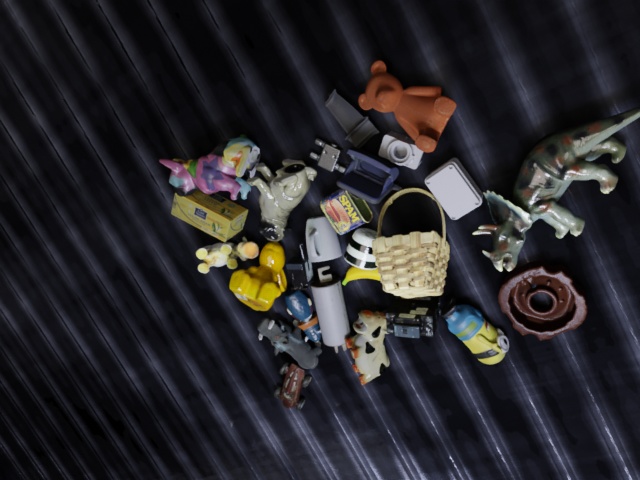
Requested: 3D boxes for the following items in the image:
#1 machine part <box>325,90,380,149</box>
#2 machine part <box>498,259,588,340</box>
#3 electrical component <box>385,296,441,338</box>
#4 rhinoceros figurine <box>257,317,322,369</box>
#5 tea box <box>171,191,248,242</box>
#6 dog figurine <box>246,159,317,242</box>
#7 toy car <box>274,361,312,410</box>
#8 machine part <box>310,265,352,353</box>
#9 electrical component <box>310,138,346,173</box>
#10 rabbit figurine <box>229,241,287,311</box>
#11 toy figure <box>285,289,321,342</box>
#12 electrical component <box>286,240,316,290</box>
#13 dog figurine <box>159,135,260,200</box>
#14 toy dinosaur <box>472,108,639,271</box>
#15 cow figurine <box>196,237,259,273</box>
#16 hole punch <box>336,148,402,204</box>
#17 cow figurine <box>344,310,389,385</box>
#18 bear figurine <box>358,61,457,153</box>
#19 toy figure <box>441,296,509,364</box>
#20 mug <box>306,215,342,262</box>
[{"bbox_3d":[0.063,-0.271,1.196,0.084,0.039,0.139,-37,96,35],"label":"machine part"},{"bbox_3d":[0.485,0.129,1.176,0.180,0.056,0.179,9,114,21],"label":"machine part"},{"bbox_3d":[0.218,0.181,1.263,0.115,0.134,0.058,0,110,25],"label":"electrical component"},{"bbox_3d":[-0.084,0.274,1.442,0.190,0.112,0.073,40,123,-6],"label":"rhinoceros figurine"},{"bbox_3d":[-0.285,-0.073,1.389,0.170,0.098,0.068,25,119,10],"label":"tea box"},{"bbox_3d":[-0.078,-0.088,1.309,0.173,0.121,0.190,2,126,25],"label":"dog figurine"},{"bbox_3d":[-0.079,0.412,1.505,0.089,0.053,0.202,30,139,14],"label":"toy car"},{"bbox_3d":[0.029,0.181,1.374,0.079,0.079,0.243,-4,110,24],"label":"machine part"},{"bbox_3d":[0.024,-0.195,1.252,0.094,0.021,0.063,29,118,10],"label":"electrical component"},{"bbox_3d":[-0.132,0.091,1.374,0.122,0.173,0.162,12,159,19],"label":"rabbit figurine"},{"bbox_3d":[-0.039,0.199,1.423,0.064,0.058,0.154,-17,108,34],"label":"toy figure"},{"bbox_3d":[-0.050,0.061,1.359,0.048,0.075,0.119,-2,114,23],"label":"electrical component"},{"bbox_3d":[-0.273,-0.183,1.311,0.219,0.108,0.191,19,105,7],"label":"dog figurine"},{"bbox_3d":[0.455,-0.125,1.048,0.192,0.131,0.404,27,111,4],"label":"toy dinosaur"},{"bbox_3d":[-0.238,0.035,1.427,0.167,0.098,0.068,-10,102,6],"label":"cow figurine"},{"bbox_3d":[0.111,-0.154,1.177,0.142,0.116,0.092,25,125,15],"label":"hole punch"},{"bbox_3d":[0.131,0.258,1.351,0.127,0.086,0.194,-21,121,-12],"label":"cow figurine"},{"bbox_3d":[0.172,-0.279,1.098,0.196,0.132,0.120,29,116,2],"label":"bear figurine"},{"bbox_3d":[0.358,0.212,1.250,0.180,0.082,0.089,37,140,-4],"label":"toy figure"},{"bbox_3d":[-0.003,-0.004,1.300,0.081,0.109,0.107,-9,94,30],"label":"mug"}]
